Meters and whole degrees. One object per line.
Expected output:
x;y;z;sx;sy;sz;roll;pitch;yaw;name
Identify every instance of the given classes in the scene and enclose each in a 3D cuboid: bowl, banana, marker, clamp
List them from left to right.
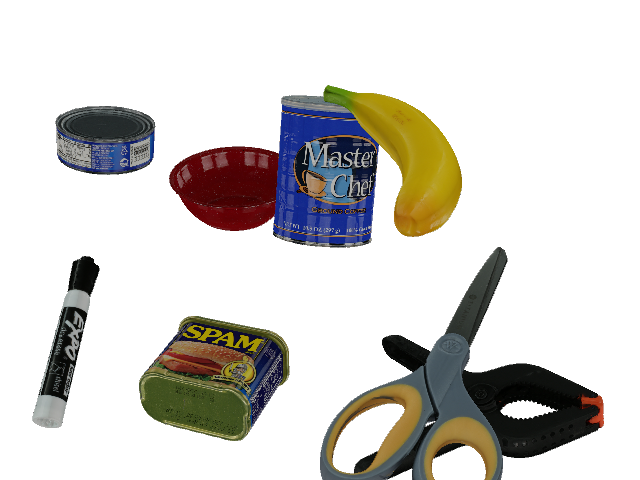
-0.166;0.064;0.704;0.020;0.121;0.020;5;-31;3;marker
-0.106;-0.058;1.323;0.162;0.055;0.162;1;31;0;bowl
0.056;-0.052;0.699;0.069;0.037;0.198;-5;30;-12;banana
0.133;0.152;0.918;0.210;0.036;0.164;4;42;21;clamp

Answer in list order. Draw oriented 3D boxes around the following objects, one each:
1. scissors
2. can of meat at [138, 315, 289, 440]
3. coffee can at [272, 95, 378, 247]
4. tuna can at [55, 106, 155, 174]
0.081;0.072;0.559;0.096;0.016;0.201;27;47;30;scissors
-0.088;0.113;0.878;0.102;0.057;0.083;10;31;17;can of meat
0.007;-0.072;1.083;0.103;0.140;0.103;4;12;-1;coffee can
-0.189;-0.089;0.939;0.086;0.034;0.086;5;26;-2;tuna can
